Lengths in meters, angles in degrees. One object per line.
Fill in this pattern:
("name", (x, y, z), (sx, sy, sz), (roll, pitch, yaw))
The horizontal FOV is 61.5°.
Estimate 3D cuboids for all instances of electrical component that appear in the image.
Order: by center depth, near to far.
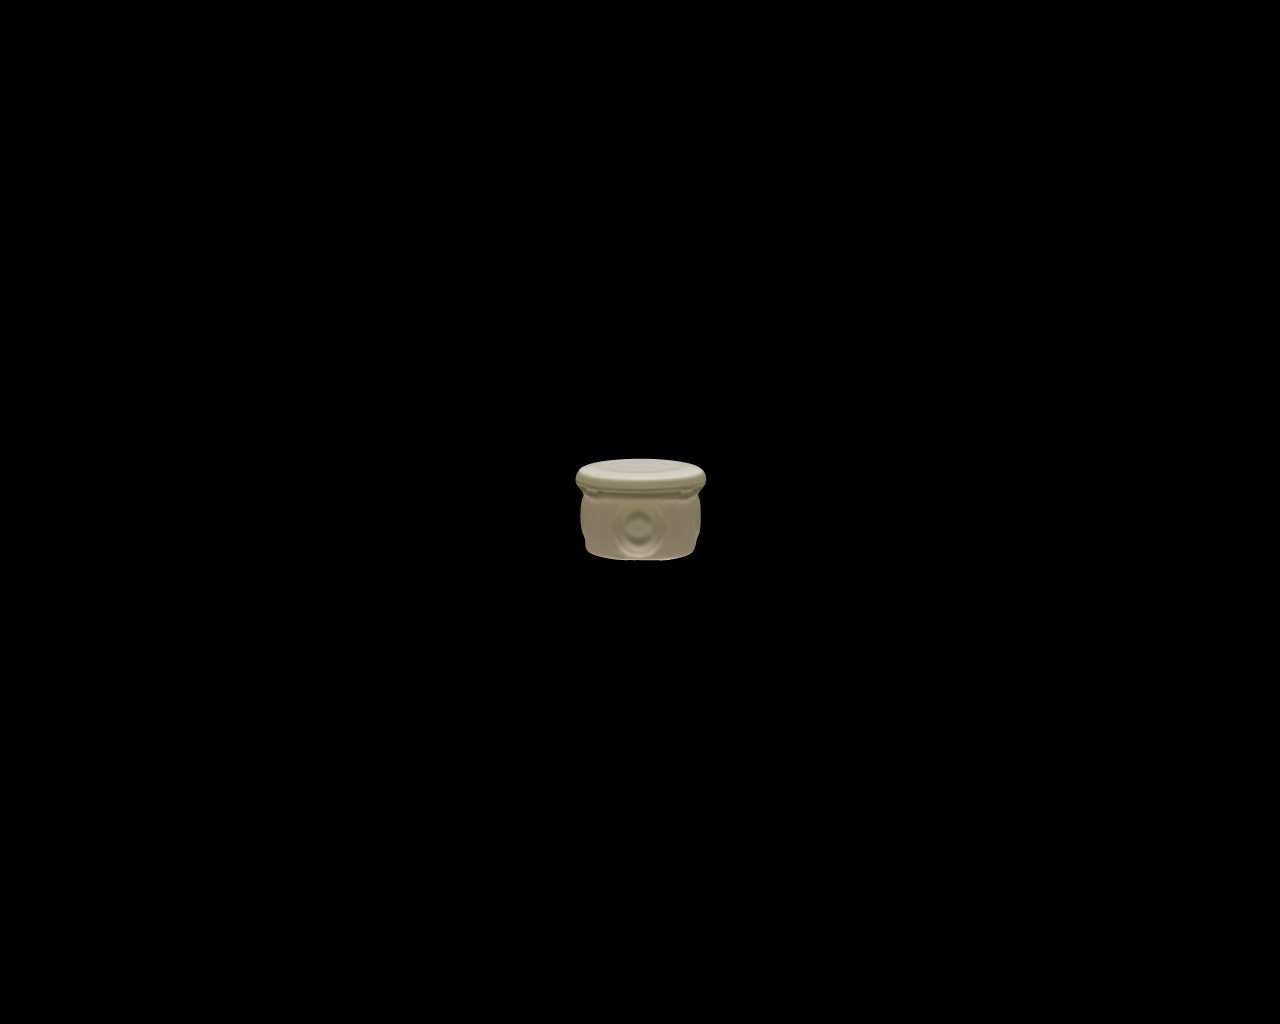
("electrical component", (0.001, -0.003, 0.650), (0.080, 0.051, 0.080), (0, 12, 0))
